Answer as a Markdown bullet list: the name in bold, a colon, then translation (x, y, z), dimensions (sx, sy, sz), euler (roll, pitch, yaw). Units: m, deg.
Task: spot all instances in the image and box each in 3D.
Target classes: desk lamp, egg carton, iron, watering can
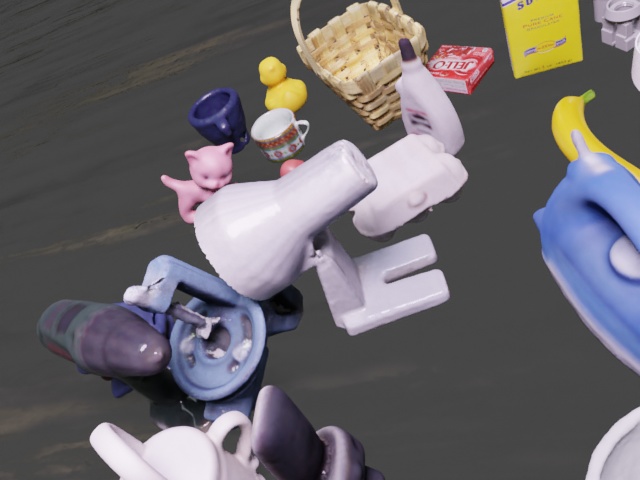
- **desk lamp**: translation (0.006, 0.002, 0.601), dimensions (0.203, 0.214, 0.118), euler (-22, 44, 11)
- **egg carton**: translation (0.102, -0.065, 0.712), dimensions (0.150, 0.070, 0.107), euler (-32, 43, 1)
- **iron**: translation (0.278, 0.020, 0.485), dimensions (0.118, 0.142, 0.258), euler (-25, 44, 8)
- **watering can**: translation (-0.129, 0.222, 0.494), dimensions (0.100, 0.195, 0.173), euler (2, 53, 31)

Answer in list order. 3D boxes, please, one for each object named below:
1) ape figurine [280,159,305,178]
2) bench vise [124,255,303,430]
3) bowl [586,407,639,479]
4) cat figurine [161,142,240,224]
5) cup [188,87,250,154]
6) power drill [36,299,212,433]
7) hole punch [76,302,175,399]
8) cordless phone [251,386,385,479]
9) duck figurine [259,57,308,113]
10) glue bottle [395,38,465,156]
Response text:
- **ape figurine**: translation (-0.022, -0.070, 0.770), dimensions (0.076, 0.092, 0.077), euler (-23, 44, 10)
- **bench vise**: translation (-0.114, 0.066, 0.606), dimensions (0.121, 0.220, 0.207), euler (-14, 46, 18)
- **bowl**: translation (0.268, 0.195, 0.382), dimensions (0.167, 0.075, 0.167), euler (-15, 46, 17)
- **cat figurine**: translation (-0.176, -0.094, 0.860), dimensions (0.127, 0.118, 0.067), euler (-14, 46, 18)
- **cup**: translation (-0.152, -0.183, 0.943), dimensions (0.091, 0.095, 0.117), euler (-33, 43, -1)
- **power drill**: translation (-0.185, 0.132, 0.595), dimensions (0.228, 0.209, 0.076), euler (9, 57, 35)
- **hole punch**: translation (-0.242, 0.124, 0.721), dimensions (0.101, 0.091, 0.108), euler (-27, 44, 5)
- **cordless phone**: translation (-0.019, 0.208, 0.451), dimensions (0.094, 0.186, 0.147), euler (-13, 47, 19)
- **duck figurine**: translation (-0.071, -0.270, 0.981), dimensions (0.077, 0.086, 0.104), euler (-33, 43, 0)
- **glue bottle**: translation (0.129, -0.181, 0.725), dimensions (0.077, 0.174, 0.037), euler (23, 65, 41)
